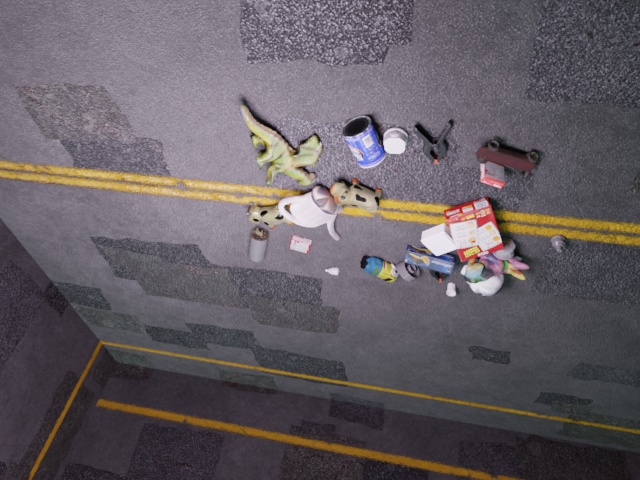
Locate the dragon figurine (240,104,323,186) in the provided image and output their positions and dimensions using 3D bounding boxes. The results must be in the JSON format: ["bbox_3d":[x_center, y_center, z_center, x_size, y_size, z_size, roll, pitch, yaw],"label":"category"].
[{"bbox_3d":[-0.113,-0.323,1.807,0.242,0.125,0.401,-12,139,5],"label":"dragon figurine"}]

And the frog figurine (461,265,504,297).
[{"bbox_3d":[0.663,0.150,2.096,0.158,0.124,0.136,39,103,-14],"label":"frog figurine"}]

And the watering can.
[{"bbox_3d":[0.006,-0.102,2.019,0.345,0.106,0.221,25,143,-33],"label":"watering can"}]
